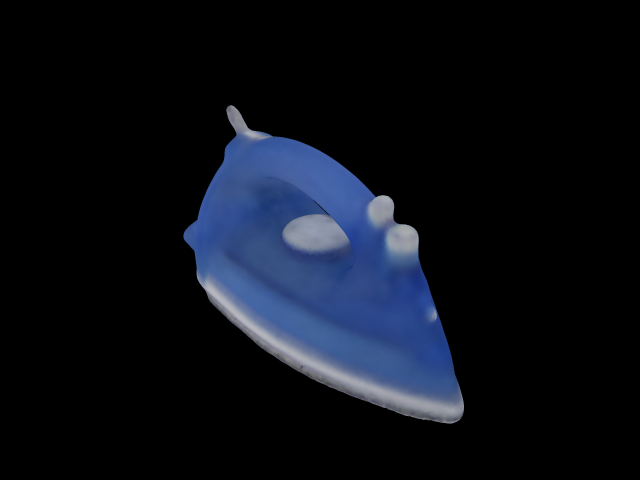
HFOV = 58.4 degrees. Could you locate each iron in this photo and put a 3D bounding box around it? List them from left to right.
[{"bbox_3d":[0.004,0.001,0.400,0.119,0.141,0.257,-24,38,-34],"label":"iron"}]
